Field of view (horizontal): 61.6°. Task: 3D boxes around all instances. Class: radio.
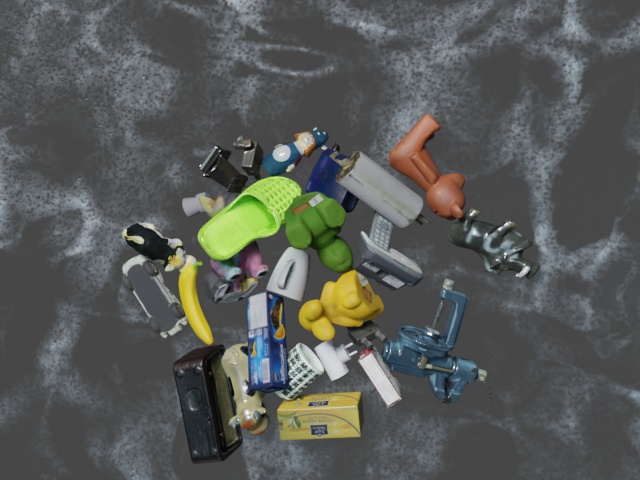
[{"bbox_3d":[-0.240,0.350,1.156,0.073,0.131,0.229,-13,87,11],"label":"radio"}]

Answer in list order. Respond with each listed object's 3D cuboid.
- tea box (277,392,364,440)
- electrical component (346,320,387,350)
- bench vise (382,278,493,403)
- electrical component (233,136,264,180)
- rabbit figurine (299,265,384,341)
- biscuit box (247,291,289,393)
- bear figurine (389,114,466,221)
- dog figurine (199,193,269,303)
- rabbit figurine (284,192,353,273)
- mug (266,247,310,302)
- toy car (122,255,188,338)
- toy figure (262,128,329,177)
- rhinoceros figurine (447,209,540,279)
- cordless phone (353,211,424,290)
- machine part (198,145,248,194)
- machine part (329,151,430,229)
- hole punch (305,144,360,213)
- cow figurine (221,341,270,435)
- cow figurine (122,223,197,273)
[{"bbox_3d":[0.004,0.369,1.132,0.170,0.098,0.068,-5,90,8],"label":"tea box"},{"bbox_3d":[0.096,0.195,1.136,0.063,0.094,0.021,-23,121,-20],"label":"electrical component"},{"bbox_3d":[0.250,0.200,1.084,0.224,0.129,0.240,16,96,7],"label":"bench vise"},{"bbox_3d":[-0.153,-0.181,1.167,0.045,0.102,0.078,8,81,14],"label":"electrical component"},{"bbox_3d":[0.028,0.149,1.117,0.173,0.162,0.121,-24,98,26],"label":"rabbit figurine"},{"bbox_3d":[-0.111,0.213,1.126,0.059,0.062,0.203,-20,61,28],"label":"biscuit box"},{"bbox_3d":[0.238,-0.138,1.088,0.196,0.120,0.132,42,92,6],"label":"bear figurine"},{"bbox_3d":[-0.203,0.006,1.166,0.191,0.108,0.219,-47,57,43],"label":"dog figurine"},{"bbox_3d":[-0.002,-0.003,1.098,0.121,0.159,0.170,-38,117,-9],"label":"rabbit figurine"},{"bbox_3d":[-0.064,0.068,1.147,0.081,0.109,0.107,15,79,18],"label":"mug"},{"bbox_3d":[-0.376,0.127,1.221,0.073,0.056,0.201,-34,86,1],"label":"toy car"},{"bbox_3d":[-0.051,-0.193,1.168,0.154,0.058,0.064,-32,100,6],"label":"toy figure"},{"bbox_3d":[0.355,0.011,1.088,0.190,0.073,0.112,28,93,9],"label":"rhinoceros figurine"},{"bbox_3d":[0.153,-0.002,1.120,0.146,0.089,0.184,29,57,-18],"label":"cordless phone"},{"bbox_3d":[-0.213,-0.153,1.186,0.084,0.039,0.139,-47,57,2],"label":"machine part"},{"bbox_3d":[0.118,-0.098,1.060,0.243,0.079,0.079,33,95,-17],"label":"machine part"},{"bbox_3d":[0.034,-0.127,1.138,0.116,0.092,0.142,27,97,12],"label":"hole punch"},{"bbox_3d":[-0.155,0.317,1.145,0.085,0.127,0.195,-20,84,12],"label":"cow figurine"},{"bbox_3d":[-0.354,0.020,1.196,0.167,0.098,0.068,29,88,8],"label":"cow figurine"}]
